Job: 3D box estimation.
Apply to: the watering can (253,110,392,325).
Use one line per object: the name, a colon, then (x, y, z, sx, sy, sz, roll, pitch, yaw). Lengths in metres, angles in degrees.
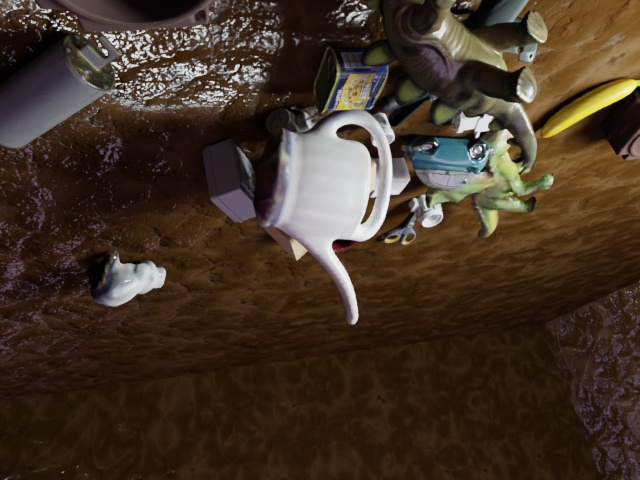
watering can: (0.002, -0.041, 0.812, 0.224, 0.347, 0.104, 8, -177, -19)

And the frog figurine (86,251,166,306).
frog figurine: (-0.440, 0.101, 1.190, 0.136, 0.125, 0.158, -45, 133, 18)

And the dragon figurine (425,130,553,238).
dragon figurine: (0.347, -0.108, 1.142, 0.243, 0.125, 0.401, 2, 146, -10)
